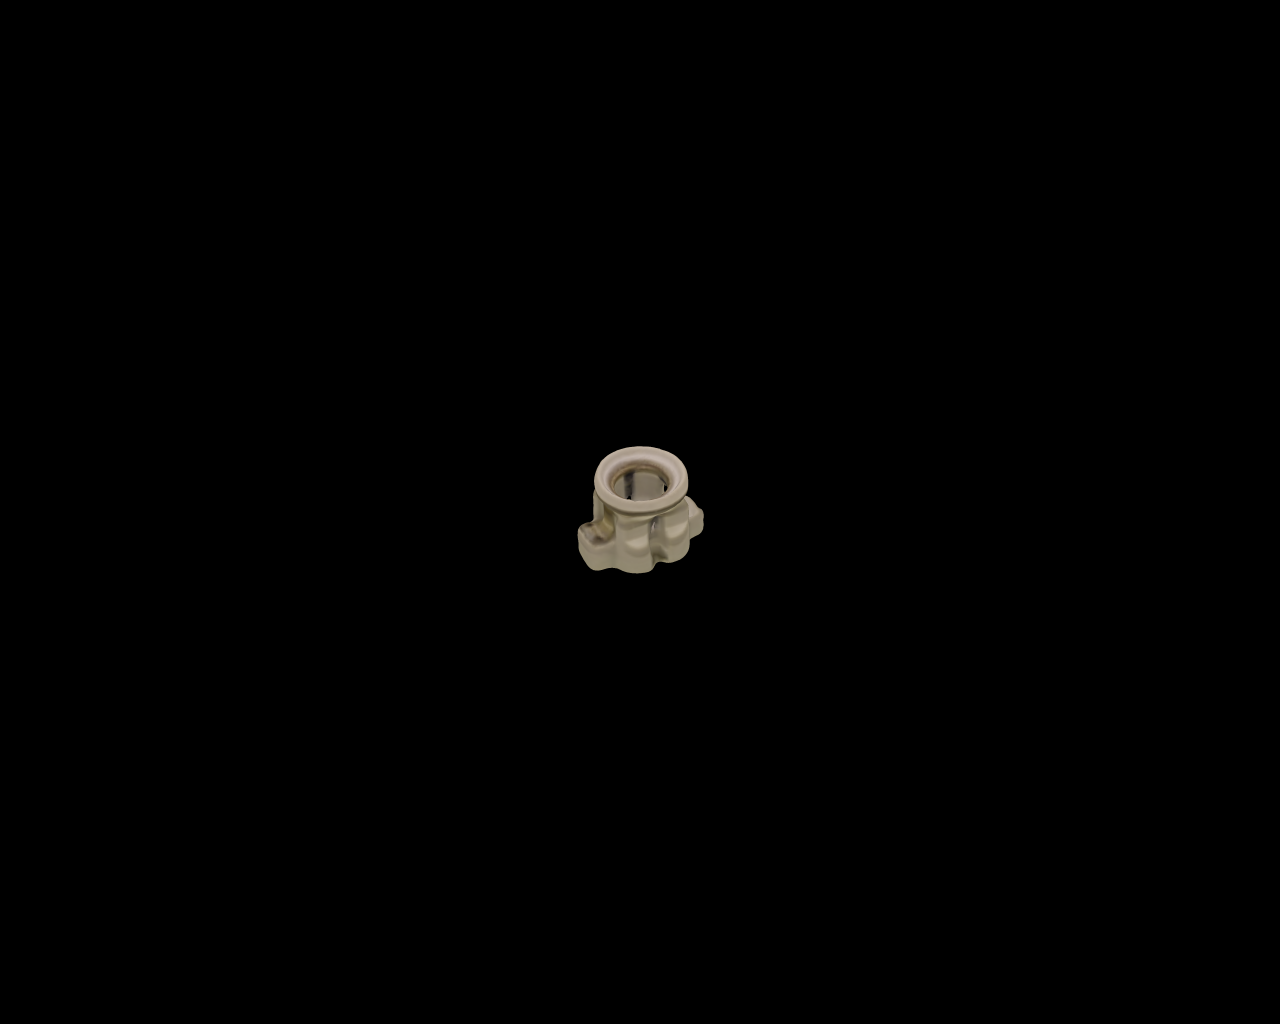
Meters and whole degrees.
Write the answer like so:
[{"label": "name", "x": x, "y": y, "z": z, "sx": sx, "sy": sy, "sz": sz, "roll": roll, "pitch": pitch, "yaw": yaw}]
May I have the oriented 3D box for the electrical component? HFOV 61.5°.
[{"label": "electrical component", "x": 0.001, "y": -0.003, "z": 0.650, "sx": 0.078, "sy": 0.056, "sz": 0.058, "roll": -18, "pitch": 44, "yaw": -19}]
